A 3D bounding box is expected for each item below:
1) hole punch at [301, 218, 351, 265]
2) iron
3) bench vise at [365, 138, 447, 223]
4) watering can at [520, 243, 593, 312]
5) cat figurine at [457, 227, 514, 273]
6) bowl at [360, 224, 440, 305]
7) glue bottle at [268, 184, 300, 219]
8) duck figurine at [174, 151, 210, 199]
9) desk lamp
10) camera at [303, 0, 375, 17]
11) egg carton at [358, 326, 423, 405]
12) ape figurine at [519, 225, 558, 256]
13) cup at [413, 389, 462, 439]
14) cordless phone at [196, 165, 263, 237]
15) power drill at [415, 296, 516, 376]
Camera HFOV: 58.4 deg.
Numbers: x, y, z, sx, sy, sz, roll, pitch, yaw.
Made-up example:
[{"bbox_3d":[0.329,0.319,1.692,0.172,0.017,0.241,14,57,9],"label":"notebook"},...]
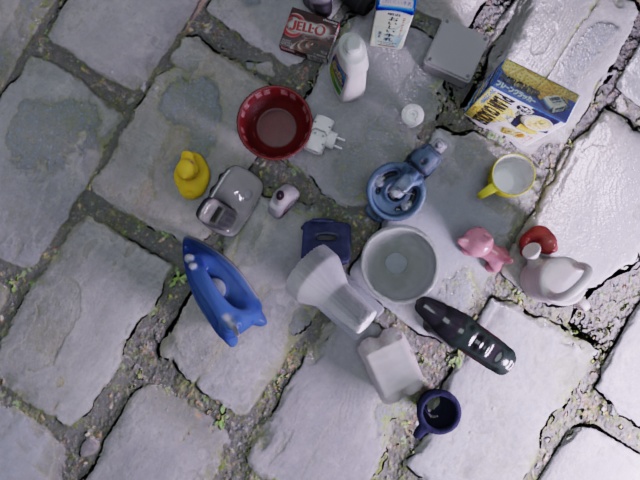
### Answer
[{"bbox_3d":[0.011,0.004,1.211,0.108,0.091,0.101,1,88,0],"label":"hole punch"},{"bbox_3d":[-0.223,0.097,1.183,0.118,0.141,0.258,-36,89,-1],"label":"iron"},{"bbox_3d":[0.170,-0.132,1.150,0.121,0.219,0.207,25,89,1],"label":"bench vise"},{"bbox_3d":[0.478,0.079,1.157,0.173,0.194,0.101,22,89,1],"label":"watering can"},{"bbox_3d":[0.346,0.016,1.197,0.128,0.117,0.067,32,89,1],"label":"cat figurine"},{"bbox_3d":[0.167,0.052,1.218,0.167,0.074,0.167,0,88,0],"label":"bowl"},{"bbox_3d":[-0.078,-0.083,1.172,0.037,0.173,0.078,37,89,1],"label":"glue bottle"},{"bbox_3d":[-0.279,-0.141,1.217,0.077,0.086,0.105,1,88,0],"label":"duck figurine"},{"bbox_3d":[0.037,0.111,1.147,0.203,0.213,0.118,41,89,1],"label":"desk lamp"},{"bbox_3d":[0.051,-0.539,1.221,0.137,0.101,0.143,43,89,1],"label":"camera"},{"bbox_3d":[0.152,0.265,1.214,0.107,0.069,0.150,-26,88,-1],"label":"egg carton"},{"bbox_3d":[0.469,0.006,1.210,0.078,0.092,0.076,27,89,1],"label":"ape figurine"},{"bbox_3d":[0.233,0.361,1.199,0.091,0.095,0.118,42,89,1],"label":"cup"},{"bbox_3d":[-0.189,-0.084,1.166,0.094,0.185,0.148,28,89,1],"label":"cordless phone"},{"bbox_3d":[0.273,0.181,1.147,0.229,0.208,0.076,33,89,1],"label":"power drill"}]
